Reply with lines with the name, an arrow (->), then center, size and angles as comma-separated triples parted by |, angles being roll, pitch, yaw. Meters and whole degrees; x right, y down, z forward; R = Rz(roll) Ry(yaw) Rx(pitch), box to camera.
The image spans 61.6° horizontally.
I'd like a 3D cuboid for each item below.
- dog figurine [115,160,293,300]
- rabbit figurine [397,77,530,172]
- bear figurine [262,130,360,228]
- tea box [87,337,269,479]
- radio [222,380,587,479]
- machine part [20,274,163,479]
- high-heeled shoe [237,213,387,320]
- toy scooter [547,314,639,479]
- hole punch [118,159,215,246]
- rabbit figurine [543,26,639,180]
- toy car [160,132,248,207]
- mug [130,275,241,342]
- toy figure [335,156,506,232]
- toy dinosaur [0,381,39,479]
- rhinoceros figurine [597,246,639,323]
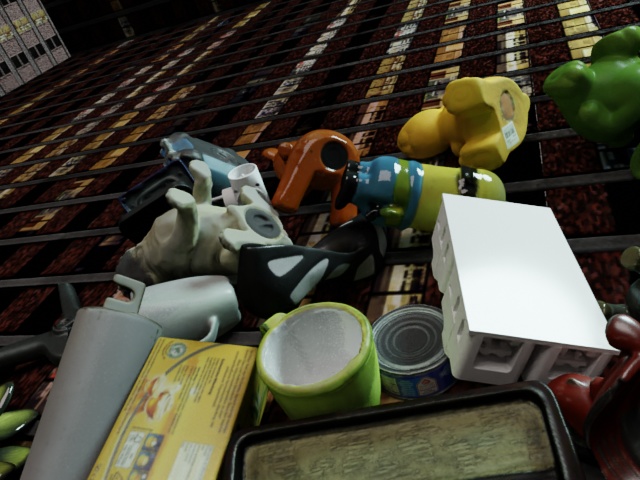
dog figurine -> -0.146, 0.025, 0.659 | 0.190, 0.172, 0.121 | -53, 2, 31
rabbit figurine -> 0.188, -0.166, 0.746 | 0.173, 0.121, 0.162 | -13, 25, 46
bear figurine -> -0.022, -0.085, 0.753 | 0.196, 0.120, 0.132 | 175, 109, -68
tea box -> -0.110, 0.166, 0.425 | 0.098, 0.068, 0.170 | 5, 42, 12
radio -> 0.050, 0.178, 0.341 | 0.230, 0.073, 0.131 | -14, 33, 11
machine part -> -0.191, 0.147, 0.453 | 0.079, 0.079, 0.243 | -3, 62, 24
high-heeled shoe -> -0.001, -0.002, 0.568 | 0.086, 0.145, 0.249 | 3, 41, 30
toy scooter -> 0.207, 0.112, 0.299 | 0.075, 0.135, 0.184 | -32, 35, -21
hole punch -> -0.204, -0.035, 0.740 | 0.142, 0.115, 0.092 | -34, 41, 0
rabbit figurine -> 0.352, -0.147, 0.586 | 0.121, 0.159, 0.170 | -26, 14, -6
toy car -> -0.175, -0.091, 0.824 | 0.103, 0.161, 0.109 | -60, 43, 18
mug -> -0.140, 0.083, 0.579 | 0.107, 0.080, 0.110 | -19, 26, -16
toy figure -> 0.111, -0.047, 0.589 | 0.180, 0.082, 0.089 | 12, -8, -4
toy dinosaur -> -0.411, 0.203, 0.532 | 0.472, 0.104, 0.198 | 13, 37, 28
rhinoceros figurine -> 0.271, 0.073, 0.362 | 0.112, 0.073, 0.190 | 24, 15, -12
